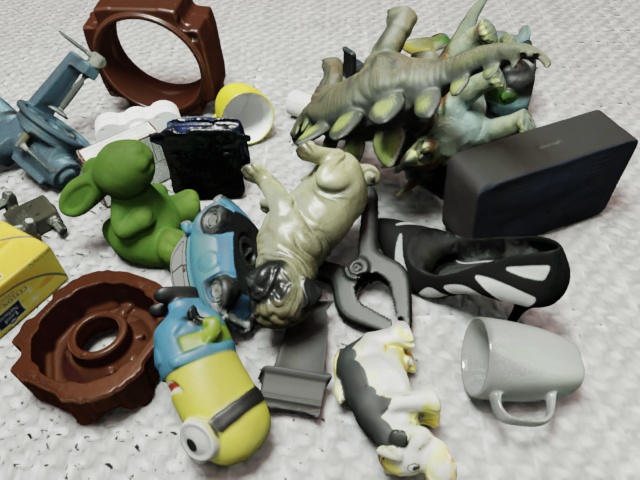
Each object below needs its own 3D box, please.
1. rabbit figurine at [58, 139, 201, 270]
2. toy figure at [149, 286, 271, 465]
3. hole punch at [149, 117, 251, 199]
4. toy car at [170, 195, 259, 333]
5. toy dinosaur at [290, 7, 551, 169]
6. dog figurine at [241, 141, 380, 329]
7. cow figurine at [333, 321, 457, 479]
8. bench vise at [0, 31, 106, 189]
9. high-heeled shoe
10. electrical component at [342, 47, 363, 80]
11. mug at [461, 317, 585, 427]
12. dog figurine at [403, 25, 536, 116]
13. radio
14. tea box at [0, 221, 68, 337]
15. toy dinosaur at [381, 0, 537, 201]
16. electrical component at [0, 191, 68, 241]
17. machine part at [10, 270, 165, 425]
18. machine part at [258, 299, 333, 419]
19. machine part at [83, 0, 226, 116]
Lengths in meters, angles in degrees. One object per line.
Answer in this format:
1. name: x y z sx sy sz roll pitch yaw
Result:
1. rabbit figurine: -0.239 -0.062 0.685 0.159 0.170 0.121 10 48 11
2. toy figure: -0.112 0.130 0.531 0.089 0.082 0.180 -20 69 -8
3. hole punch: -0.163 -0.131 0.790 0.142 0.115 0.092 2 39 4
4. toy car: -0.125 0.037 0.645 0.103 0.109 0.162 -18 60 20
5. toy dinosaur: 0.083 -0.183 0.685 0.472 0.105 0.198 -13 50 54
6. dog figurine: -0.002 0.000 0.609 0.172 0.121 0.191 -20 58 14
7. cow figurine: 0.068 0.167 0.523 0.098 0.068 0.167 -14 44 -2
8. bench vise: -0.427 -0.202 0.834 0.224 0.128 0.240 39 93 24
9. high-heeled shoe: 0.157 0.006 0.617 0.249 0.145 0.086 35 57 28
10. electrical component: 0.062 -0.269 0.898 0.048 0.119 0.075 -28 49 -20
11. mug: 0.209 0.132 0.541 0.107 0.080 0.110 5 42 -4
12. dog figurine: 0.244 -0.291 0.922 0.219 0.108 0.191 2 50 11
13. radio: 0.274 -0.070 0.690 0.230 0.131 0.073 -17 48 -12
14. tea box: -0.411 0.065 0.647 0.098 0.068 0.169 21 51 22
15. toy dinosaur: 0.195 -0.207 0.788 0.192 0.131 0.405 -27 33 36
16. electrical component: -0.411 -0.032 0.753 0.078 0.045 0.102 -30 52 -21
17. machine part: -0.243 0.113 0.601 0.179 0.056 0.179 -2 46 2
18. machine part: -0.021 0.124 0.590 0.084 0.039 0.139 4 48 14
19. machine part: -0.271 -0.309 0.897 0.201 0.201 0.087 5 50 7
